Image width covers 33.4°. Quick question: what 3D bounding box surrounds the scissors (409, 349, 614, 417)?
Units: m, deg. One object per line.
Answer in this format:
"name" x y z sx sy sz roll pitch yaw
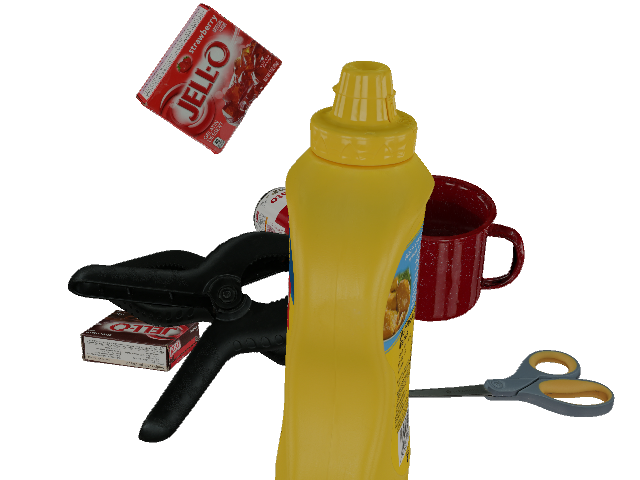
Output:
"scissors" 0.159 0.122 0.949 0.201 0.016 0.096 7 27 -5

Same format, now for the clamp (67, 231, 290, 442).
"clamp" -0.070 0.036 0.672 0.171 0.120 0.039 -32 -12 -22

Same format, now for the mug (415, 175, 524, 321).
"mug" 0.097 0.009 0.816 0.117 0.081 0.093 5 34 9

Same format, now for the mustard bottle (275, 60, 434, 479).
"mustard bottle" 0.014 0.022 0.436 0.058 0.192 0.096 8 25 11

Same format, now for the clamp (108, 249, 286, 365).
"clamp" -0.105 0.053 0.991 0.210 0.036 0.164 0 37 -1

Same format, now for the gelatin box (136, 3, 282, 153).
"gelatin box" -0.084 -0.122 0.810 0.073 0.089 0.030 33 5 -31

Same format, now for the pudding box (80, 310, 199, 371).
"pudding box" -0.211 0.117 1.256 0.114 0.039 0.090 3 15 16

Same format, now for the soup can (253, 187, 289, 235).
"soup can" -0.023 -0.014 1.178 0.068 0.068 0.102 0 18 -30
